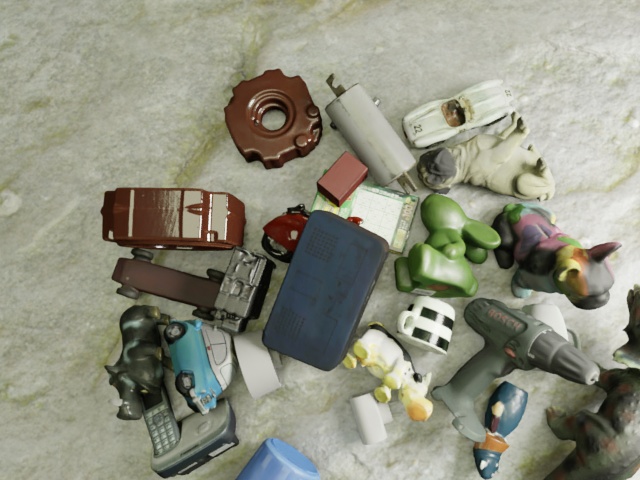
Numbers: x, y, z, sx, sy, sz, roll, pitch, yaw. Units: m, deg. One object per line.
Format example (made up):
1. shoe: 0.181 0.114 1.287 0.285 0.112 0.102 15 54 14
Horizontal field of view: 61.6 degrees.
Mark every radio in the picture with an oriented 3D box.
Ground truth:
1. radio: 0.011 0.078 0.834 0.131 0.073 0.229 23 98 14

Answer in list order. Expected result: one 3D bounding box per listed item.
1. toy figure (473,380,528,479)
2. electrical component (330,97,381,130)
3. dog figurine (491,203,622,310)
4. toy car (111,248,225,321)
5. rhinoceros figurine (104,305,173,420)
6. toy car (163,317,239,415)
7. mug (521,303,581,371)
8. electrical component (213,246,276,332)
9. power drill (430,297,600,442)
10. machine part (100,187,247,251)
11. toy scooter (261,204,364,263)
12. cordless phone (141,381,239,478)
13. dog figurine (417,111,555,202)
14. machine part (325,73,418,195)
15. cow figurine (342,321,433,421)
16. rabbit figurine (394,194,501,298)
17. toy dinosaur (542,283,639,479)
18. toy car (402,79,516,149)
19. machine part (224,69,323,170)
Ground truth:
1. toy figure: 0.286 0.306 0.865 0.064 0.058 0.154 29 82 -11
2. electrical component: 0.065 -0.228 0.971 0.063 0.021 0.094 38 87 8
3. dog figurine: 0.358 0.015 0.822 0.108 0.219 0.191 -22 82 -3
4. toy car: -0.257 0.077 0.933 0.202 0.053 0.089 14 79 1
5. rhinoceros figurine: -0.301 0.197 0.889 0.112 0.073 0.190 -7 65 2
6. toy car: -0.185 0.191 0.868 0.103 0.109 0.162 -21 46 -9
7. mug: 0.372 0.158 0.873 0.110 0.081 0.107 2 77 -5
8. electrical component: -0.125 0.085 0.893 0.058 0.115 0.134 17 84 10
9. power drill: 0.275 0.204 0.819 0.086 0.232 0.207 21 105 -32
10. machine part: -0.230 -0.028 0.870 0.201 0.201 0.087 1 84 3
11. toy scooter: -0.002 -0.003 0.910 0.184 0.075 0.135 32 98 5
12. cordless phone: -0.227 0.282 0.898 0.147 0.088 0.184 -31 63 -1
13. dog figurine: 0.281 -0.107 0.916 0.191 0.121 0.172 -29 91 21
14. machine part: 0.086 -0.177 0.918 0.079 0.079 0.243 -38 94 -2
15. cow figurine: 0.124 0.213 0.880 0.167 0.068 0.098 44 42 9
16. rabbit figurine: 0.211 0.002 0.886 0.159 0.121 0.170 8 69 0
17. toy dinosaur: 0.439 0.272 0.795 0.131 0.192 0.404 29 84 9
18. toy car: 0.243 -0.221 0.941 0.202 0.056 0.073 -21 81 1
19. machine part: -0.084 -0.217 0.962 0.179 0.056 0.179 -1 81 5
